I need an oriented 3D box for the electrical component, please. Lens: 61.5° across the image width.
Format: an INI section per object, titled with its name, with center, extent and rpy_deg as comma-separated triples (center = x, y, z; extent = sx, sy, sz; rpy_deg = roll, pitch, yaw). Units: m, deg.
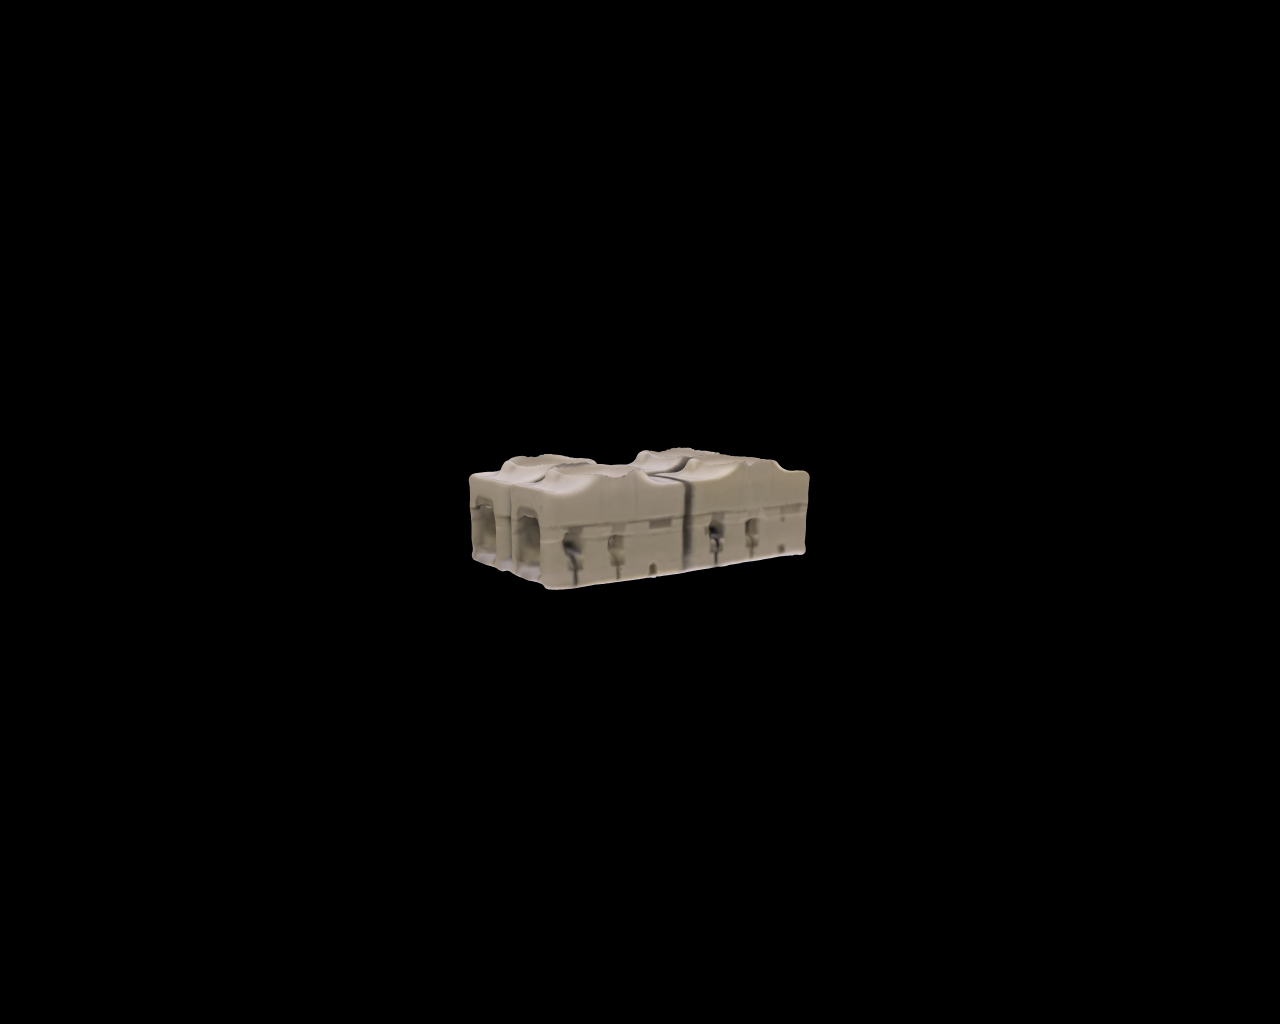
[electrical component]
center = 0.001, -0.003, 0.650
extent = 0.186, 0.060, 0.105
rpy_deg = -6, 11, -32
